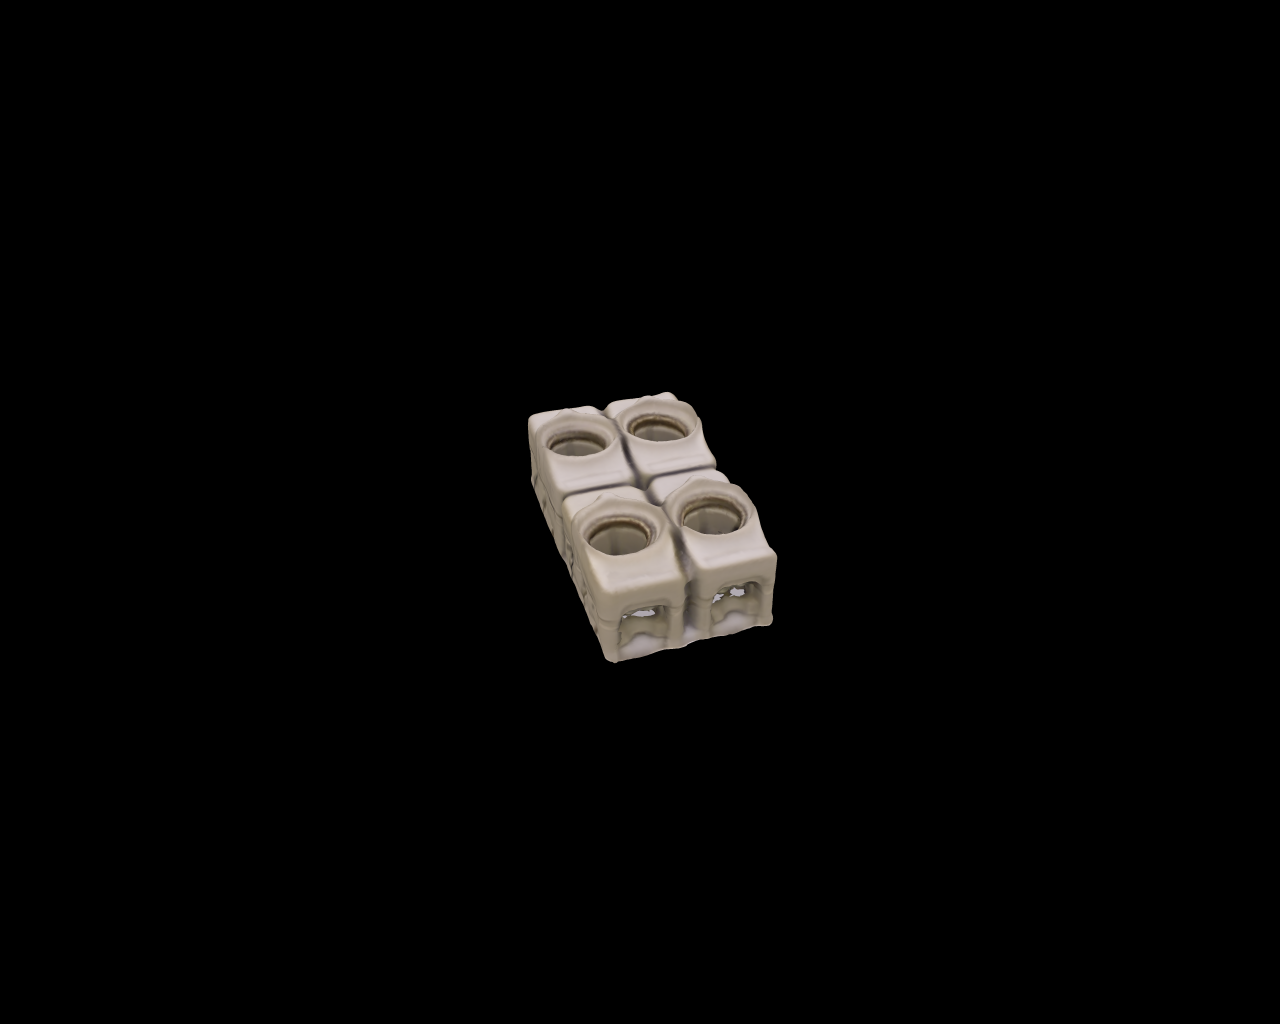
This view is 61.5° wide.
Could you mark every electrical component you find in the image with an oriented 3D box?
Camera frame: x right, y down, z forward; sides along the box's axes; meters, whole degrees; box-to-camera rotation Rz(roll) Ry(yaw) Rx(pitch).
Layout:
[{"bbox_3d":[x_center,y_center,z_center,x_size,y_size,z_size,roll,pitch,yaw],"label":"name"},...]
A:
[{"bbox_3d":[0.001,-0.003,0.650,0.105,0.060,0.186,-11,39,-14],"label":"electrical component"}]
